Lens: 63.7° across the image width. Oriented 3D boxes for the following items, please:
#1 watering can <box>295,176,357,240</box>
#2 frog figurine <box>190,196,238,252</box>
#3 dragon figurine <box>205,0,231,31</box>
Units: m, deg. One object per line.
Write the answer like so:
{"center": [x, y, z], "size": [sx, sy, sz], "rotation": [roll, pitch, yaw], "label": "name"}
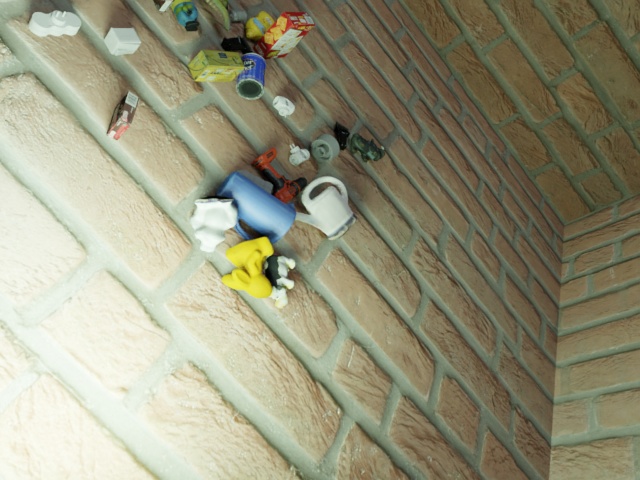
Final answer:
{"center": [0.006, -0.094, 1.859], "size": [0.223, 0.102, 0.354], "rotation": [52, 50, -6], "label": "watering can"}
{"center": [-0.311, -0.048, 1.514], "size": [0.138, 0.123, 0.158], "rotation": [-4, 104, -28], "label": "frog figurine"}
{"center": [-0.462, -0.977, 1.965], "size": [0.243, 0.120, 0.419], "rotation": [5, 59, -25], "label": "dragon figurine"}
